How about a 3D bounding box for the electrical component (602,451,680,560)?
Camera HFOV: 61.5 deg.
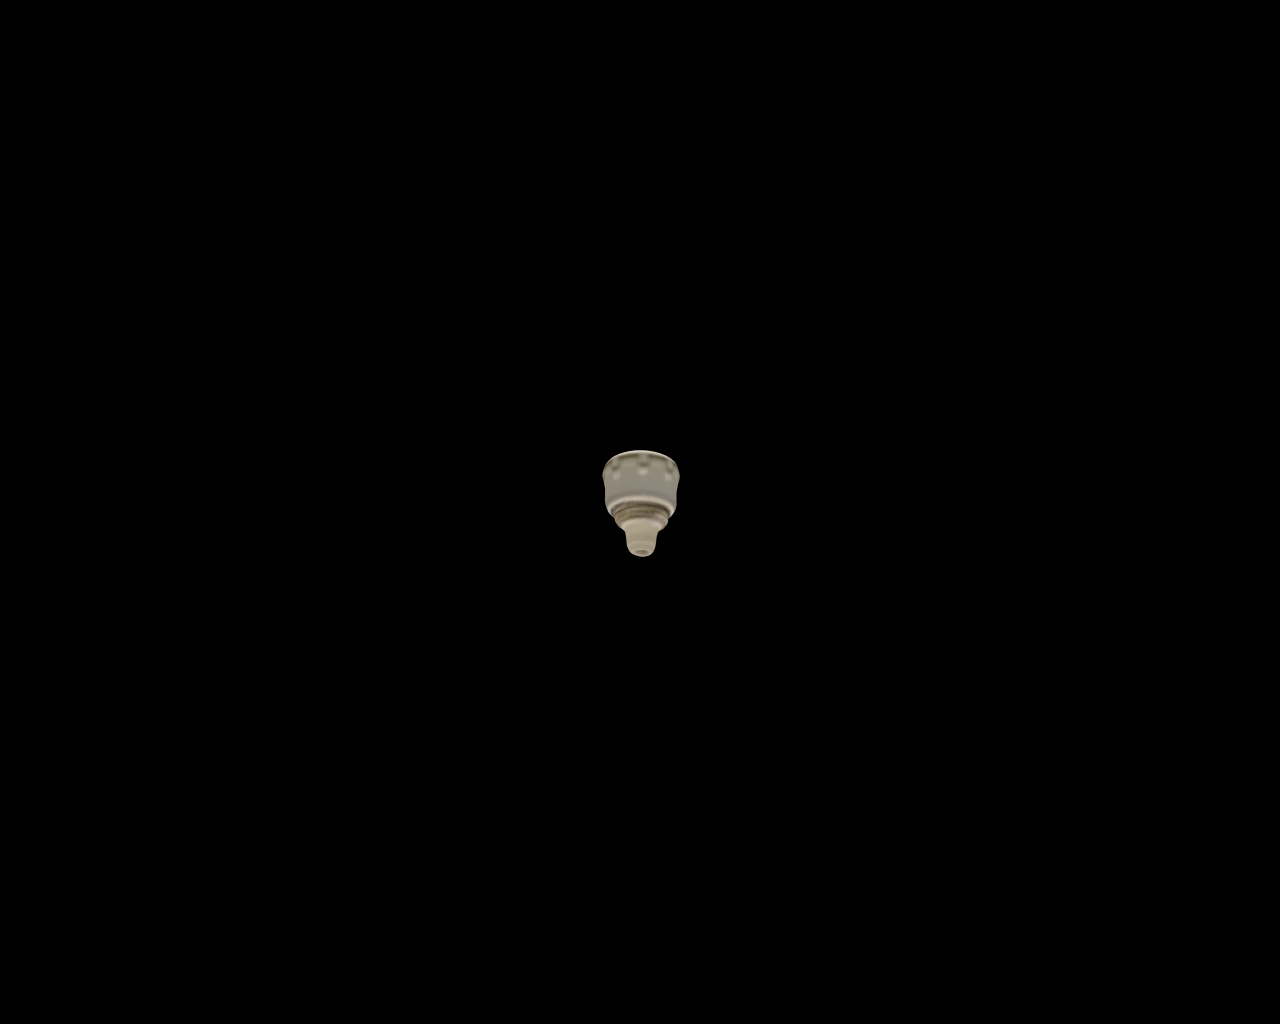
[{"bbox_3d":[0.001,-0.003,0.650,0.048,0.062,0.048,0,-24,0],"label":"electrical component"}]
